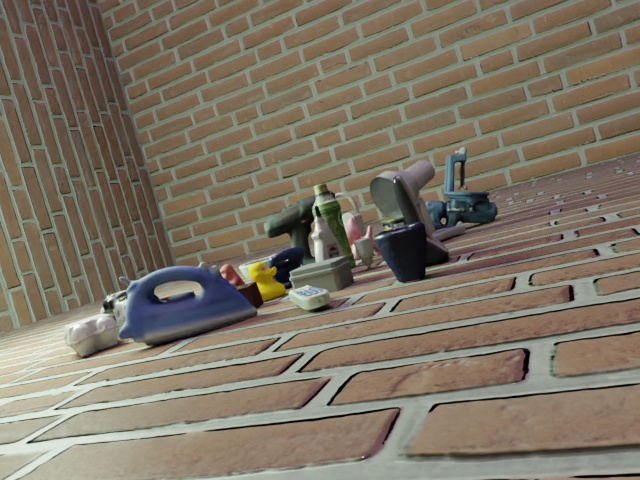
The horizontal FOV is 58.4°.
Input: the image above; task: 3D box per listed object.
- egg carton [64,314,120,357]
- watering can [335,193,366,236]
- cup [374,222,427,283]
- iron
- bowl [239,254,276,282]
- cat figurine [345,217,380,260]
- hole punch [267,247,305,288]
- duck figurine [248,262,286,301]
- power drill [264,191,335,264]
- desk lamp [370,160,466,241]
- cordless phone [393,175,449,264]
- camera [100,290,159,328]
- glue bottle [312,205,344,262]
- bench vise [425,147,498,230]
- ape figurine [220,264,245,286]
[{"bbox_3d":[-0.499,0.207,1.251,0.107,0.069,0.150,-18,4,-31],"label":"egg carton"},{"bbox_3d":[0.085,-0.050,1.733,0.101,0.194,0.172,-17,4,-24],"label":"watering can"},{"bbox_3d":[0.154,0.022,1.007,0.091,0.095,0.118,-14,4,32],"label":"cup"},{"bbox_3d":[-0.260,0.110,1.103,0.258,0.141,0.119,-16,3,5],"label":"iron"},{"bbox_3d":[-0.130,0.083,1.557,0.167,0.075,0.167,-16,3,1],"label":"bowl"},{"bbox_3d":[0.101,-0.005,1.562,0.067,0.118,0.127,-19,4,-42],"label":"cat figurine"},{"bbox_3d":[-0.090,0.071,1.416,0.109,0.091,0.100,-18,4,-33],"label":"hole punch"},{"bbox_3d":[-0.136,0.094,1.285,0.104,0.086,0.077,-15,3,10],"label":"duck figurine"},{"bbox_3d":[-0.041,-0.019,1.692,0.229,0.208,0.075,-16,3,-6],"label":"power drill"},{"bbox_3d":[0.244,-0.090,1.462,0.204,0.213,0.117,-18,4,-33],"label":"desk lamp"},{"bbox_3d":[0.190,-0.043,1.145,0.094,0.185,0.148,-15,3,7],"label":"cordless phone"},{"bbox_3d":[-0.459,0.169,1.435,0.142,0.101,0.137,-14,4,35],"label":"camera"},{"bbox_3d":[0.012,0.005,1.313,0.037,0.173,0.078,-13,4,38],"label":"glue bottle"},{"bbox_3d":[0.365,-0.134,1.570,0.207,0.220,0.121,-16,3,-12],"label":"bench vise"},{"bbox_3d":[-0.230,0.107,1.459,0.076,0.092,0.077,-17,3,-19],"label":"ape figurine"}]
